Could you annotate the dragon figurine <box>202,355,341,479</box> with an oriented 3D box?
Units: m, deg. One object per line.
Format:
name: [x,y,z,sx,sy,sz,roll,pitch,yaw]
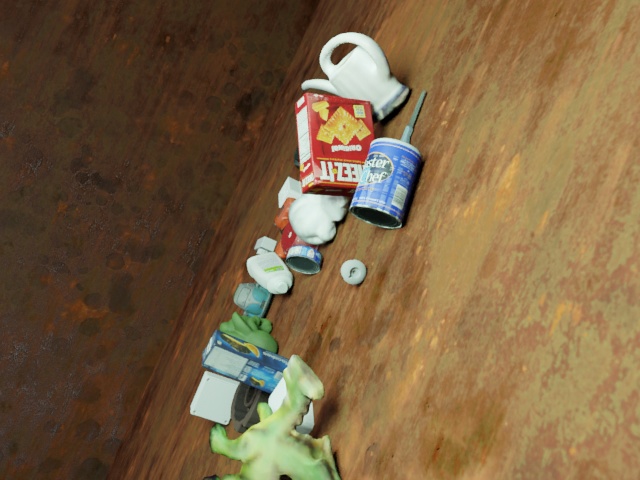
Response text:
dragon figurine: [-0.072,0.394,0.823,0.241,0.121,0.415,-8,69,43]

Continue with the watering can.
watering can: [0.082,-0.375,1.249,0.105,0.223,0.346,-51,12,-16]

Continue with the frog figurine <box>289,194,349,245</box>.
frog figurine: [0.004,-0.062,1.233,0.158,0.123,0.138,-20,80,54]
